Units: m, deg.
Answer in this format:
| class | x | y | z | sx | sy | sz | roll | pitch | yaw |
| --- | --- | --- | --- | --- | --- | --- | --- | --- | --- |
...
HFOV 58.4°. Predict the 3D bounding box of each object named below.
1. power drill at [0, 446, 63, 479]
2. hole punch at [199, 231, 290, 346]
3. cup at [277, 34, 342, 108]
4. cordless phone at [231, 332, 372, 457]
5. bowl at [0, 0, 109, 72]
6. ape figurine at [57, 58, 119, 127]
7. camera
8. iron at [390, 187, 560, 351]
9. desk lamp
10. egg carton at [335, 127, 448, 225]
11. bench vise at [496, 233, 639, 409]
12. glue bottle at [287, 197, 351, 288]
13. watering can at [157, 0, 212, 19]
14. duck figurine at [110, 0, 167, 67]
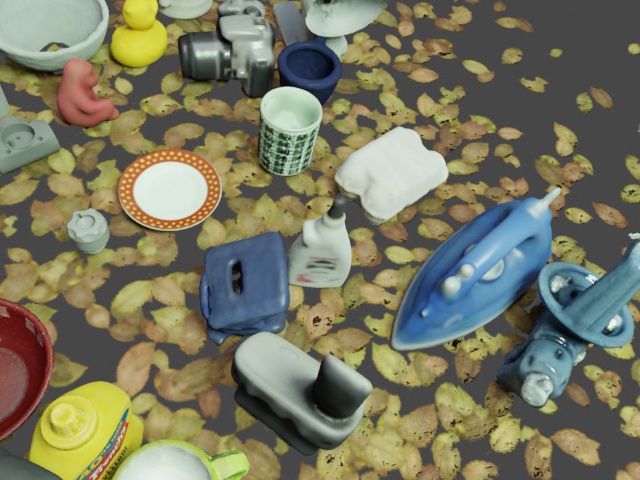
| class | x | y | z | sx | sy | sz | roll | pitch | yaw |
| --- | --- | --- | --- | --- | --- | --- | --- | --- | --- |
| power drill | -0.297 | 0.197 | 0.460 | 0.229 | 0.208 | 0.075 | 13 | 58 | -3 |
| hole punch | -0.087 | 0.053 | 0.656 | 0.101 | 0.091 | 0.108 | -3 | 60 | -12 |
| cup | -0.017 | -0.236 | 0.841 | 0.091 | 0.095 | 0.118 | 16 | 58 | -1 |
| cordless phone | -0.016 | 0.132 | 0.567 | 0.147 | 0.185 | 0.094 | 31 | 59 | 9 |
| bowl | -0.384 | -0.296 | 0.820 | 0.167 | 0.075 | 0.167 | 5 | 59 | -8 |
| ape figurine | -0.316 | -0.201 | 0.765 | 0.076 | 0.092 | 0.077 | -17 | 64 | -20 |
| camera | -0.141 | -0.293 | 0.849 | 0.137 | 0.101 | 0.143 | -7 | 61 | -15 |
| iron | 0.193 | 0.032 | 0.693 | 0.259 | 0.141 | 0.118 | -36 | 71 | -27 |
| desk lamp | 0.004 | -0.368 | 0.855 | 0.118 | 0.213 | 0.203 | -12 | 62 | -17 |
| egg carton | 0.099 | -0.090 | 0.791 | 0.150 | 0.069 | 0.107 | -34 | 71 | -26 |
| bench vise | 0.298 | 0.093 | 0.630 | 0.121 | 0.220 | 0.207 | 21 | 58 | 3 |
| glue bottle | 0.006 | 0.002 | 0.656 | 0.078 | 0.173 | 0.037 | 1 | 59 | -10 |
| watering can | -0.216 | -0.456 | 0.877 | 0.101 | 0.194 | 0.173 | 4 | 59 | -8 |
| duck figurine | -0.270 | -0.316 | 0.847 | 0.077 | 0.086 | 0.105 | 24 | 58 | 4 |
